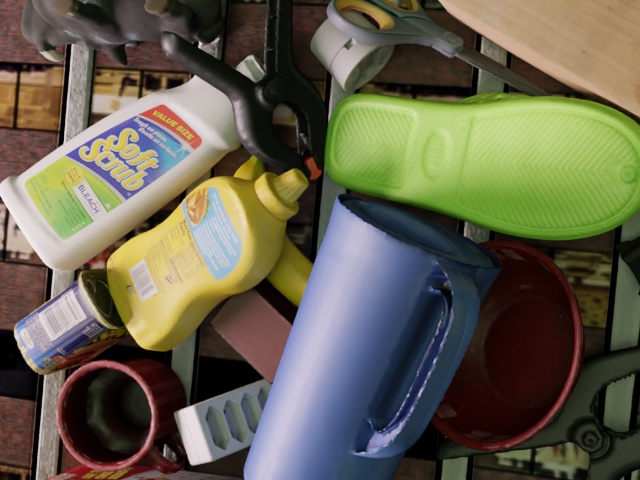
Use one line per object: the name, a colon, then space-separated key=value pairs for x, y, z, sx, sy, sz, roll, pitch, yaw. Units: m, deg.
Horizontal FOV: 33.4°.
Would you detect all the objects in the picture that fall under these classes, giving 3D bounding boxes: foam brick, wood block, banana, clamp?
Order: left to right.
foam brick: x=-0.045 y=0.076 z=0.902 sx=0.078 sy=0.053 sz=0.051 roll=43 pitch=101 yaw=12
clamp: x=-0.038 y=-0.132 z=0.875 sx=0.120 sy=0.039 sz=0.171 roll=-40 pitch=113 yaw=-9
banana: x=-0.023 y=0.008 z=0.904 sx=0.070 sy=0.037 sz=0.198 roll=-35 pitch=81 yaw=14
clamp: x=0.203 y=0.153 z=0.841 sx=0.165 sy=0.036 sz=0.210 roll=36 pitch=100 yaw=15
wood block: x=0.205 y=-0.164 z=0.812 sx=0.206 sy=0.090 sz=0.090 roll=33 pitch=98 yaw=13

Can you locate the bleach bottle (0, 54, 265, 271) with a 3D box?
bleach bottle: x=-0.153 y=-0.081 z=0.929 sx=0.251 sy=0.068 sz=0.102 roll=-36 pitch=81 yaw=10

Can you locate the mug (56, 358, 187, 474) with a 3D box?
mug: x=-0.158 y=0.154 z=0.919 sx=0.117 sy=0.081 sz=0.093 roll=42 pitch=100 yaw=12

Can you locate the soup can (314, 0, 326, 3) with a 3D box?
soup can: x=-0.024 y=-0.254 z=0.888 sx=0.102 sy=0.068 sz=0.068 roll=37 pitch=99 yaw=13

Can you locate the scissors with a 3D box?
scissors: x=0.088 y=-0.154 z=0.856 sx=0.202 sy=0.096 sz=0.016 roll=41 pitch=140 yaw=13

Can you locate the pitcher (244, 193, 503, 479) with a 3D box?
pitcher: x=0.035 y=0.099 z=0.802 sx=0.145 sy=0.149 sz=0.243 roll=26 pitch=103 yaw=19

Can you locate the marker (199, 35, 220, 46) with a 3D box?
marker: x=-0.117 y=-0.229 z=0.939 sx=0.020 sy=0.020 sz=0.121 roll=-22 pitch=84 yaw=14

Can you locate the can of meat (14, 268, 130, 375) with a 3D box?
can of meat: x=-0.202 y=0.070 z=0.922 sx=0.084 sy=0.102 sz=0.057 roll=-34 pitch=81 yaw=15

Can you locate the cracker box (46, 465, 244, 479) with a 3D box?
cracker box: x=-0.125 y=0.236 z=0.868 sx=0.214 sy=0.164 sz=0.072 roll=3 pitch=89 yaw=15

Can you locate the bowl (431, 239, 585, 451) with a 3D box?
bowl: x=0.146 y=0.083 z=0.827 sx=0.162 sy=0.055 sz=0.162 roll=-16 pitch=67 yaw=43

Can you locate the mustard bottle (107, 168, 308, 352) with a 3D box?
mustard bottle: x=-0.086 y=0.004 z=0.873 sx=0.192 sy=0.058 sz=0.096 roll=-37 pitch=62 yaw=21
